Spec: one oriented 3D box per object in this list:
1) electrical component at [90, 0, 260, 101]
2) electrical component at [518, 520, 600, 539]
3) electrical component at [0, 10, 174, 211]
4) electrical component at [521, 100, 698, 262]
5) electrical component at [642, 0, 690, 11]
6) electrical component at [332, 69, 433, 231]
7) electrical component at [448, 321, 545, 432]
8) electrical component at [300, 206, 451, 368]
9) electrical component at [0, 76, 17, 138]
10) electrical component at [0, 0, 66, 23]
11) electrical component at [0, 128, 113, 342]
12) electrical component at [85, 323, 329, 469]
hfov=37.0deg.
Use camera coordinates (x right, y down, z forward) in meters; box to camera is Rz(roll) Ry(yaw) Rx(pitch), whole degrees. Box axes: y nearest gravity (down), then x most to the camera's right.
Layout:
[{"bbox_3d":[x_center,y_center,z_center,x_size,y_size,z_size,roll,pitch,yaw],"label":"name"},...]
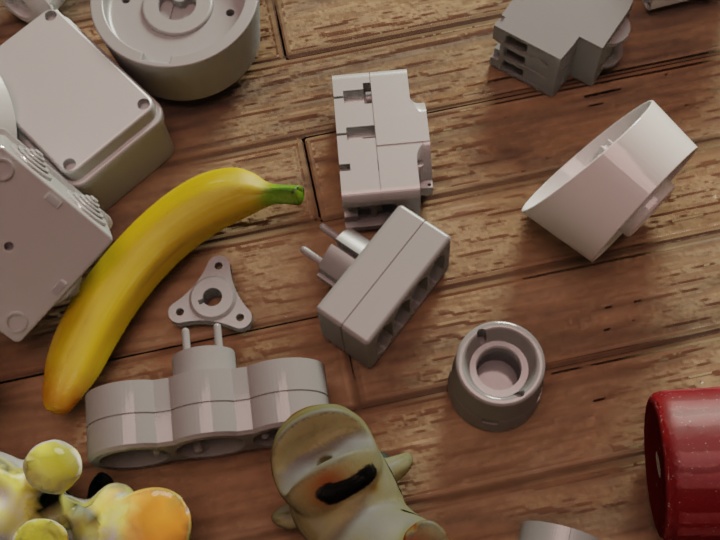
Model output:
[{"bbox_3d":[-0.117,-0.163,0.710,0.108,0.060,0.108,-1,67,2],"label":"electrical component"},{"bbox_3d":[0.098,0.178,0.568,0.043,0.043,0.081,13,69,8],"label":"electrical component"},{"bbox_3d":[-0.184,-0.102,0.690,0.078,0.057,0.113,-43,72,-14],"label":"electrical component"},{"bbox_3d":[0.148,-0.054,0.636,0.064,0.099,0.099,43,76,11],"label":"electrical component"},{"bbox_3d":[0.209,-0.242,0.719,0.057,0.078,0.113,-14,68,0],"label":"electrical component"},{"bbox_3d":[0.015,-0.075,0.674,0.056,0.050,0.089,-5,67,1],"label":"electrical component"},{"bbox_3d":[0.079,0.060,0.616,0.055,0.047,0.055,-1,68,2],"label":"electrical component"},{"bbox_3d":[0.000,0.000,0.645,0.076,0.047,0.083,34,73,15],"label":"electrical component"},{"bbox_3d":[-0.269,-0.084,0.655,0.108,0.060,0.108,6,101,31],"label":"electrical component"},{"bbox_3d":[-0.218,-0.203,0.742,0.048,0.048,0.062,25,64,12],"label":"electrical component"},{"bbox_3d":[-0.203,-0.019,0.621,0.099,0.048,0.100,-47,113,0],"label":"electrical component"},{"bbox_3d":[-0.089,0.066,0.619,0.138,0.052,0.073,-8,67,-1],"label":"electrical component"}]
